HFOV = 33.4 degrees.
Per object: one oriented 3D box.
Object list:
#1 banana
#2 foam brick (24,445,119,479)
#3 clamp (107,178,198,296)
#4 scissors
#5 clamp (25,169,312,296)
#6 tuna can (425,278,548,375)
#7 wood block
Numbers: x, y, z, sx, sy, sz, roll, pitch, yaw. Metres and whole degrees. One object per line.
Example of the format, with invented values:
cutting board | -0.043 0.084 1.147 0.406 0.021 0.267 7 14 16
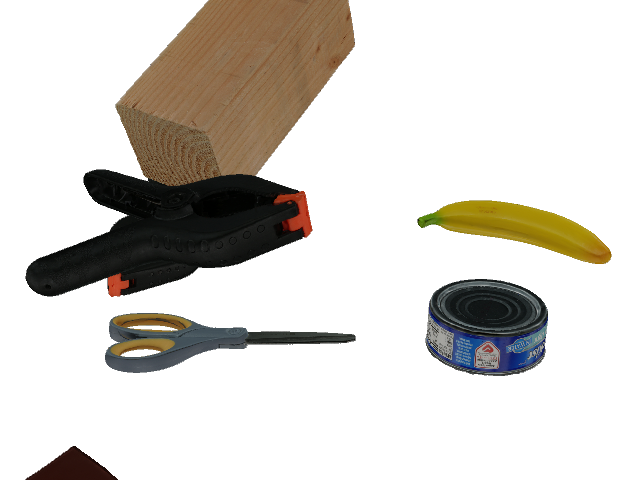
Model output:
banana | 0.203 -0.010 1.101 0.198 0.037 0.069 10 37 21
foam brick | -0.098 0.138 0.457 0.078 0.051 0.052 27 45 33
clamp | -0.148 -0.016 1.037 0.165 0.036 0.209 25 40 23
scissors | -0.081 0.085 0.843 0.202 0.016 0.096 5 22 16
clamp | -0.094 -0.005 0.655 0.172 0.039 0.120 0 42 22
tuna can | 0.119 0.060 0.763 0.086 0.034 0.086 1 25 0
wood block | -0.063 -0.139 0.881 0.091 0.205 0.090 21 -32 25
